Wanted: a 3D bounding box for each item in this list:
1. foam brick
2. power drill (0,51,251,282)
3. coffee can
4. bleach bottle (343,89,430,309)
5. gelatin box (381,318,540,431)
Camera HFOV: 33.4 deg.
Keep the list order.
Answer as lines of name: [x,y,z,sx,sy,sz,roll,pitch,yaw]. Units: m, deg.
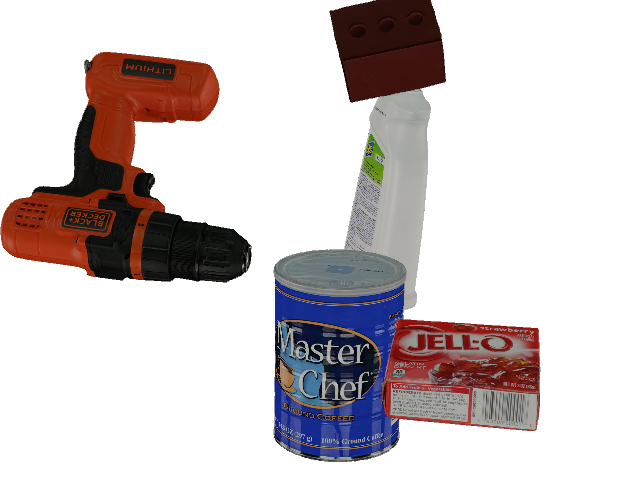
foam brick: [0.052,-0.146,0.807,0.078,0.053,0.051,-12,-34,3]
power drill: [-0.131,-0.055,0.814,0.184,0.187,0.057,8,-34,3]
coffee can: [0.014,0.088,0.840,0.103,0.140,0.103,1,15,0]
bleach bottle: [0.078,-0.058,1.141,0.068,0.251,0.103,-1,23,-25]
gelatin box: [0.084,0.077,0.632,0.089,0.030,0.073,4,25,10]
